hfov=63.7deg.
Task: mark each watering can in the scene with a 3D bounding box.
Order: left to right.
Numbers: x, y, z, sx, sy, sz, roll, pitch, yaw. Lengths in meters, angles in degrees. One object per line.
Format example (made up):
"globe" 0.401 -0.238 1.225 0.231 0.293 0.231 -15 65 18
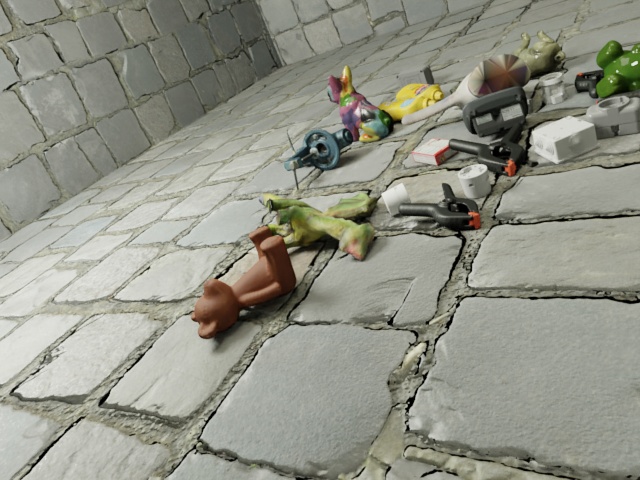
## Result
"watering can" 0.389 -0.375 1.325 0.348 0.104 0.224 -20 -1 -1

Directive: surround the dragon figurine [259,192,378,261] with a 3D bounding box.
"dragon figurine" 0.003 -0.056 1.108 0.243 0.120 0.417 -9 25 -10
